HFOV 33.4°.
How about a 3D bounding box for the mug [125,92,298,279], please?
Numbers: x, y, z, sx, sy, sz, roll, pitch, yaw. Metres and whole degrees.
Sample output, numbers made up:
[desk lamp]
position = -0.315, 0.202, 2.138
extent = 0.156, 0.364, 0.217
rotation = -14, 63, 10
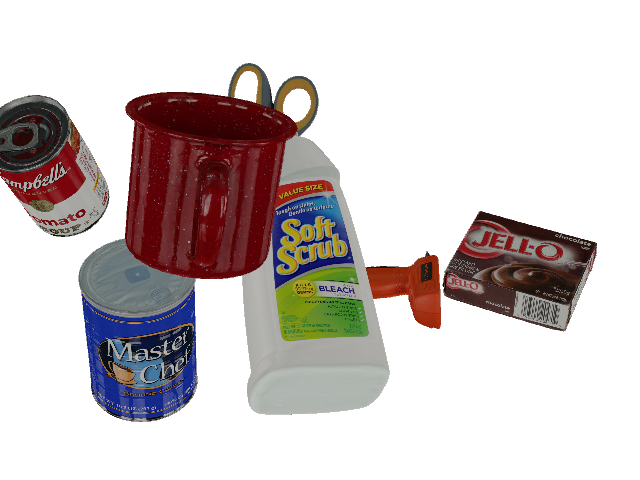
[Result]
[mug]
position = -0.062, -0.026, 0.578
extent = 0.093, 0.081, 0.117
rotation = 4, 22, -14

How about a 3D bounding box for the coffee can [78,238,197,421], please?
[coffee can]
position = -0.166, 0.082, 0.986
extent = 0.103, 0.140, 0.103
rotation = 2, 39, -2

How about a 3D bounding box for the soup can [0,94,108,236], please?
[soup can]
position = -0.211, -0.056, 0.829
extent = 0.068, 0.068, 0.102
rotation = 0, -29, 9

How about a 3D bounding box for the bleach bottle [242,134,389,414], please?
[bleach bottle]
position = -0.021, 0.006, 0.812
extent = 0.102, 0.251, 0.068
rotation = 0, -37, -18

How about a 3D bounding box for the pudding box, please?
[pudding box]
position = 0.176, 0.025, 0.940
extent = 0.114, 0.039, 0.090
rotation = 18, 45, 18

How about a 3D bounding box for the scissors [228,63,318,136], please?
[scissors]
position = -0.039, -0.073, 1.031
extent = 0.096, 0.202, 0.016
rotation = -10, 3, -5

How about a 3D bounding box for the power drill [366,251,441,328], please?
[power drill]
position = 0.045, 0.066, 1.237
extent = 0.188, 0.057, 0.184
rotation = 0, 27, 6
